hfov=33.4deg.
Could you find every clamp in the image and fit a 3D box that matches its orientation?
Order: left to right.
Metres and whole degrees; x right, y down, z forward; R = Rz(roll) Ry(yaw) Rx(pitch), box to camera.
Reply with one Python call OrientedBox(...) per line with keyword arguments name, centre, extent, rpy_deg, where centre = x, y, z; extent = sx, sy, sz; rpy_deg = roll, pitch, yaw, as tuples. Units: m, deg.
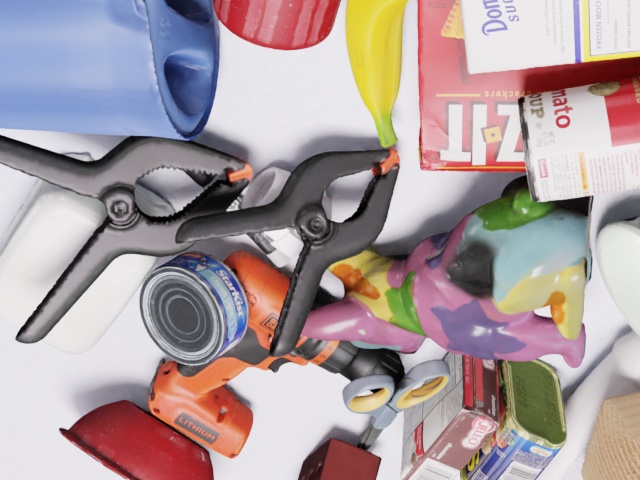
OrientedBox(name="clamp", centre=(-0.155, -0.033, 0.782), extent=(0.210, 0.036, 0.164), rpy_deg=(-23, 107, -6))
OrientedBox(name="clamp", centre=(-0.005, 0.001, 0.774), extent=(0.171, 0.039, 0.120), rpy_deg=(-31, 104, -8))

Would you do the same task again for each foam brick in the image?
OrientedBox(name="foam brick", centre=(0.013, 0.224, 0.977), extent=(0.051, 0.053, 0.078), rpy_deg=(26, 145, -9))

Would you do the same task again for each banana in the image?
OrientedBox(name="banana", centre=(0.042, -0.136, 0.681), extent=(0.037, 0.070, 0.198), rpy_deg=(-27, 158, -9))

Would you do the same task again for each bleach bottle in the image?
OrientedBox(name="bleach bottle", centre=(0.254, 0.153, 0.889), extent=(0.102, 0.068, 0.251), rpy_deg=(17, 125, -15))

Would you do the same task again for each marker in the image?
OrientedBox(name="marker", centre=(-0.066, -0.025, 0.837), extent=(0.020, 0.020, 0.121), rpy_deg=(-31, 116, 28))

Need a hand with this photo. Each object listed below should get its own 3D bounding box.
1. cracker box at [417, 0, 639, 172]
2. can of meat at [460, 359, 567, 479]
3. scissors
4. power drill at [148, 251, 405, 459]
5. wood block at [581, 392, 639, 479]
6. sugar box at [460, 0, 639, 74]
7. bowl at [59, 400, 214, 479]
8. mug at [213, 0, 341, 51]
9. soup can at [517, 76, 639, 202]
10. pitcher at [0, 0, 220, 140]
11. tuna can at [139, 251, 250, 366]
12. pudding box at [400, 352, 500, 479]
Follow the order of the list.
OrientedBox(name="cracker box", centre=(0.143, -0.146, 0.675), extent=(0.164, 0.072, 0.214), rpy_deg=(1, 127, 8))
OrientedBox(name="can of meat", centre=(0.159, 0.156, 0.883), extent=(0.057, 0.102, 0.084), rpy_deg=(21, 125, -10))
OrientedBox(name="scissors", centre=(0.039, 0.149, 0.901), extent=(0.096, 0.016, 0.202), rpy_deg=(1, 149, -28))
OrientedBox(name="power drill", centre=(-0.046, 0.111, 0.915), extent=(0.184, 0.057, 0.188), rpy_deg=(35, 123, -14))
OrientedBox(name="wood block", centre=(0.320, 0.164, 0.819), extent=(0.205, 0.090, 0.091), rpy_deg=(-8, 129, -15))
OrientedBox(name="sugar box", centre=(0.166, -0.149, 0.594), extent=(0.176, 0.048, 0.093), rpy_deg=(-2, 128, 13))
OrientedBox(name="bowl", centre=(-0.153, 0.191, 0.964), extent=(0.162, 0.055, 0.162), rpy_deg=(31, 169, 7))
OrientedBox(name="mug", centre=(-0.032, -0.181, 0.677), extent=(0.117, 0.093, 0.082), rpy_deg=(34, 135, 17))
OrientedBox(name="soup can", centre=(0.176, -0.062, 0.647), extent=(0.102, 0.068, 0.068), rpy_deg=(-8, 125, 14))
OrientedBox(name="pitcher", centre=(-0.193, -0.129, 0.724), extent=(0.243, 0.145, 0.149), rpy_deg=(2, 115, 13))
OrientedBox(name="tuna can", centre=(-0.100, 0.054, 0.836), extent=(0.086, 0.033, 0.086), rpy_deg=(12, 114, 28))
OrientedBox(name="pudding box", centre=(0.108, 0.147, 0.891), extent=(0.039, 0.090, 0.114), rpy_deg=(25, 127, -11))
